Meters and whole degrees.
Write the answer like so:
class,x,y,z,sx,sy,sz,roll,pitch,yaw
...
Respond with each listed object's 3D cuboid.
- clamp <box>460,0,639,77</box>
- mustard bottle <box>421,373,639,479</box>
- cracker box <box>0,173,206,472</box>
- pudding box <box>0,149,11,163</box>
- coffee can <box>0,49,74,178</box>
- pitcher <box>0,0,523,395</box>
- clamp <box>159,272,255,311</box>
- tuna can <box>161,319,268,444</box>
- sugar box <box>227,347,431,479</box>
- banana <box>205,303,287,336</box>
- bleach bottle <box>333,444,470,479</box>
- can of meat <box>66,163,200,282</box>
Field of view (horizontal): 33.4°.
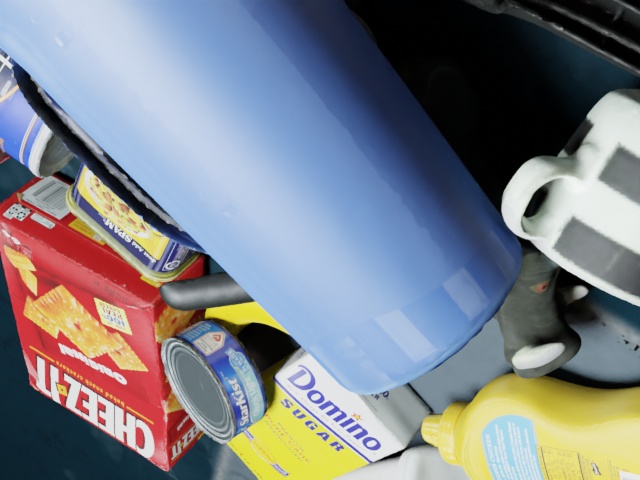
class,x,y,z,sx,sy,sz,roll,pitch,yaw
clamp,0.073,-0.119,0.448,0.210,0.164,0.036,31,96,28
mustard bottle,0.143,0.126,0.640,0.192,0.058,0.096,1,124,41
cracker box,-0.171,0.070,0.861,0.164,0.072,0.214,27,139,22
pudding box,-0.309,-0.092,0.869,0.114,0.039,0.090,-10,115,44
coffee can,-0.206,-0.121,0.684,0.140,0.102,0.103,35,141,0
pitcher,-0.029,-0.046,0.484,0.242,0.145,0.149,49,178,-11
clamp,-0.004,0.001,0.654,0.171,0.120,0.039,13,173,9
tuna can,-0.076,0.100,0.765,0.086,0.033,0.086,37,143,34
sugar box,-0.007,0.131,0.789,0.093,0.048,0.177,48,142,-2
banana,-0.034,0.051,0.732,0.198,0.037,0.069,-13,105,59
bleach bottle,0.021,0.217,0.815,0.068,0.102,0.251,17,158,-26
can of meat,-0.119,-0.034,0.735,0.102,0.057,0.084,41,139,6
